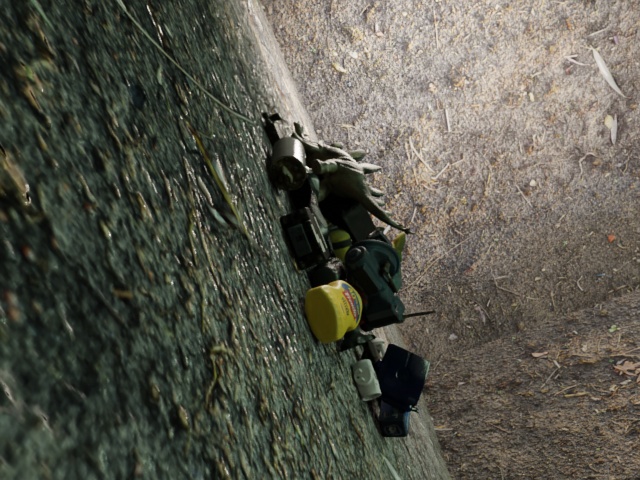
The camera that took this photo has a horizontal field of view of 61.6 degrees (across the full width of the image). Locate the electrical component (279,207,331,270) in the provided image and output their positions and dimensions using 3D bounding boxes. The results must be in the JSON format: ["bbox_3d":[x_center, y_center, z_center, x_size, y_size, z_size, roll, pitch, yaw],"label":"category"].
[{"bbox_3d":[-0.028,-0.004,1.056,0.134,0.058,0.115,-9,75,-82],"label":"electrical component"}]

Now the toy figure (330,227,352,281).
[{"bbox_3d":[0.058,0.053,1.408,0.082,0.089,0.180,-78,143,-86],"label":"toy figure"}]

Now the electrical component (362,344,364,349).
[{"bbox_3d":[0.122,0.274,1.501,0.094,0.021,0.063,-104,169,-45],"label":"electrical component"}]

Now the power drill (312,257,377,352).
[{"bbox_3d":[0.053,0.133,1.175,0.232,0.086,0.207,27,45,-77],"label":"power drill"}]

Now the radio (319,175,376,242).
[{"bbox_3d":[0.041,-0.097,1.460,0.230,0.073,0.131,40,-11,37],"label":"radio"}]

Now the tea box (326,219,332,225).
[{"bbox_3d":[0.036,-0.074,1.581,0.068,0.098,0.170,68,3,-56],"label":"tea box"}]

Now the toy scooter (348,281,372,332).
[{"bbox_3d":[0.083,0.160,1.328,0.135,0.075,0.183,44,-12,15],"label":"toy scooter"}]

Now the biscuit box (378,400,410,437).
[{"bbox_3d":[0.184,0.370,1.278,0.203,0.063,0.059,-69,147,-55],"label":"biscuit box"}]

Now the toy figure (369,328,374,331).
[{"bbox_3d":[0.146,0.231,1.650,0.057,0.064,0.154,52,10,-8],"label":"toy figure"}]

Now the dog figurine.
[{"bbox_3d":[0.161,0.051,1.398,0.191,0.109,0.219,59,36,-44],"label":"dog figurine"}]

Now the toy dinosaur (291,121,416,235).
[{"bbox_3d":[0.057,-0.162,1.347,0.472,0.198,0.105,57,-38,34],"label":"toy dinosaur"}]

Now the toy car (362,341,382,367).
[{"bbox_3d":[0.135,0.304,1.375,0.202,0.053,0.089,59,14,-61],"label":"toy car"}]

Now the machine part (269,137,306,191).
[{"bbox_3d":[-0.068,-0.167,1.165,0.243,0.079,0.079,-97,164,-67],"label":"machine part"}]

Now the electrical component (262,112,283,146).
[{"bbox_3d":[-0.103,-0.265,1.320,0.078,0.045,0.102,-50,118,-84],"label":"electrical component"}]

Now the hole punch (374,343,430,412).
[{"bbox_3d":[0.179,0.309,1.212,0.142,0.092,0.116,27,39,-1],"label":"hole punch"}]

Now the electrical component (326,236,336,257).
[{"bbox_3d":[-0.003,-0.004,1.294,0.074,0.048,0.119,55,17,-66],"label":"electrical component"}]

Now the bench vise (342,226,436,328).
[{"bbox_3d":[0.136,0.067,1.186,0.223,0.129,0.241,43,35,-23],"label":"bench vise"}]

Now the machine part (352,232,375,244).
[{"bbox_3d":[0.112,0.032,1.567,0.179,0.179,0.056,36,31,-77],"label":"machine part"}]

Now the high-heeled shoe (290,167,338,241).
[{"bbox_3d":[-0.051,-0.089,1.217,0.145,0.086,0.249,-11,58,-52],"label":"high-heeled shoe"}]
